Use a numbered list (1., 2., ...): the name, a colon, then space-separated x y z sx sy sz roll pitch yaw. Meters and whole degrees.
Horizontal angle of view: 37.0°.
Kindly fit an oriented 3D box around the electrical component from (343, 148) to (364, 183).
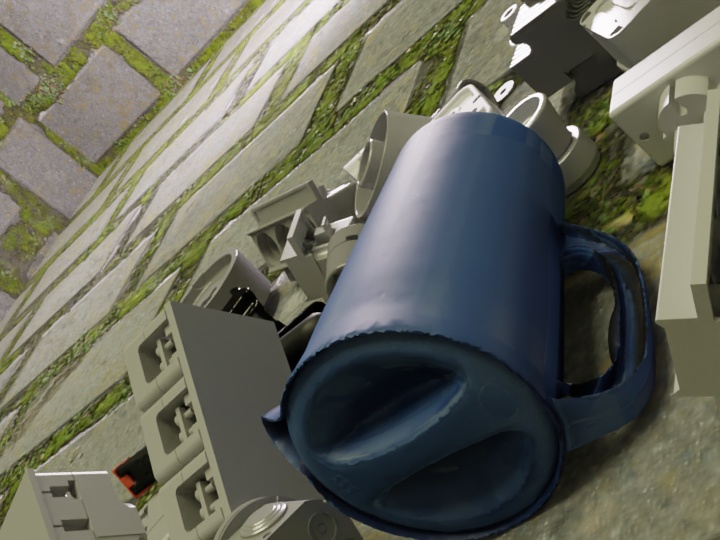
1. electrical component: 0.021 -0.088 0.949 0.047 0.055 0.055 -47 19 1

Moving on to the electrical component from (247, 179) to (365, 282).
1. electrical component: -0.044 -0.039 0.978 0.063 0.078 0.121 -33 8 -30

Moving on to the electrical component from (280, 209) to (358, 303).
1. electrical component: -0.024 -0.011 0.885 0.064 0.081 0.042 -16 33 22

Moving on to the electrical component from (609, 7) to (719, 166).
1. electrical component: 0.182 -0.090 0.586 0.083 0.047 0.075 -35 24 39

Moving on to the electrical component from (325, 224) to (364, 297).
1. electrical component: 0.000 0.000 0.830 0.055 0.055 0.047 -40 25 31

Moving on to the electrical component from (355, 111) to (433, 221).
1. electrical component: 0.034 -0.080 0.874 0.099 0.064 0.099 -167 90 -79

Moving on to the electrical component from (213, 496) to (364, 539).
1. electrical component: -0.036 0.160 0.572 0.051 0.080 0.080 -19 36 49

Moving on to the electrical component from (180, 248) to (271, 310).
1. electrical component: -0.132 0.039 1.051 0.108 0.060 0.108 -44 20 20

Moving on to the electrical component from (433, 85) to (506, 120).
1. electrical component: 0.090 -0.088 0.778 0.053 0.059 0.095 -46 19 13

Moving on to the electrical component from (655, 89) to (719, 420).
1. electrical component: 0.162 -0.009 0.443 0.063 0.078 0.121 -4 42 25

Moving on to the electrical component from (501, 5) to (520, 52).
1. electrical component: 0.137 -0.179 0.836 0.043 0.062 0.043 -44 20 20

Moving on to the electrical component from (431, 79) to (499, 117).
1. electrical component: 0.080 -0.124 0.900 0.065 0.044 0.044 -38 22 45

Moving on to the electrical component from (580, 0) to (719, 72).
1. electrical component: 0.204 -0.172 0.675 0.113 0.057 0.078 -47 19 12

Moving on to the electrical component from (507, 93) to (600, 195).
1. electrical component: 0.122 -0.080 0.696 0.045 0.055 0.045 -44 20 20

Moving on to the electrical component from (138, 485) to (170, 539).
1. electrical component: -0.129 0.193 0.768 0.055 0.050 0.089 -49 18 5

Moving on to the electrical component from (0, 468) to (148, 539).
1. electrical component: -0.157 0.219 0.621 0.186 0.060 0.105 54 126 41

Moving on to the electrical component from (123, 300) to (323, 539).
1. electrical component: -0.084 0.103 0.671 0.062 0.089 0.150 -42 53 29
